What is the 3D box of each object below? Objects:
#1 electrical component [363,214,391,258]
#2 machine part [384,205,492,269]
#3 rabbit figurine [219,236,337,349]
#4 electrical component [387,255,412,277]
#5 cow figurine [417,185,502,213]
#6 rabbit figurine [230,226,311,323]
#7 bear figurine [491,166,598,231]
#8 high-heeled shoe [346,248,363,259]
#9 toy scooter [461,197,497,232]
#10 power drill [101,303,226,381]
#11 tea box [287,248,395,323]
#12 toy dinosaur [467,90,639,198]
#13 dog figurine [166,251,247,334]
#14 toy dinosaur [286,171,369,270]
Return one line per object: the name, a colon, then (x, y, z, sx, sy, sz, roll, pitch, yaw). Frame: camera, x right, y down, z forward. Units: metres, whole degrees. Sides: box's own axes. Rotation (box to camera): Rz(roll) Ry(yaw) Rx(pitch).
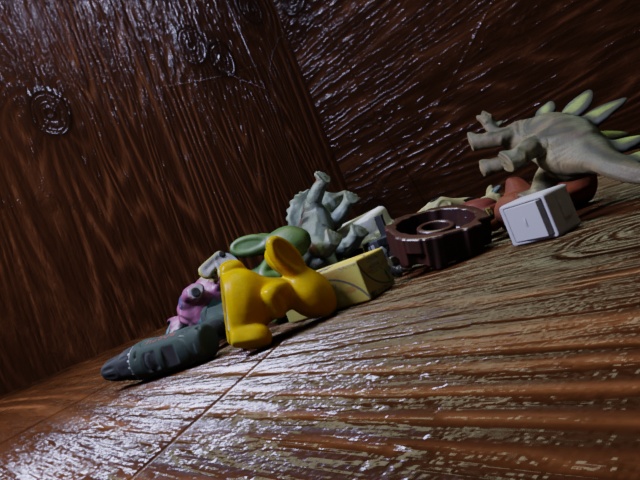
electrical component: (0.122, 0.012, 1.060, 0.048, 0.119, 0.075, -21, 2, -20)
machine part: (0.199, -0.009, 0.909, 0.179, 0.056, 0.179, -13, 17, 4)
rabbit figurine: (-0.062, 0.081, 0.814, 0.173, 0.162, 0.122, -4, -16, -9)
electrical component: (0.164, 0.036, 0.988, 0.102, 0.045, 0.078, -20, -15, -28)
cow figurine: (0.323, -0.062, 1.175, 0.195, 0.085, 0.127, -1, -26, -20)
rabbit figurine: (-0.084, 0.044, 1.011, 0.170, 0.159, 0.121, -63, -16, 9)
bear figurine: (0.377, -0.092, 0.937, 0.196, 0.132, 0.120, -15, -7, -14)
high-heeled shoe: (0.054, 0.073, 1.413, 0.145, 0.086, 0.249, -44, 6, -41)
toy scooter: (0.258, -0.020, 1.042, 0.184, 0.075, 0.135, -30, -8, 42)
power drill: (-0.245, 0.178, 0.953, 0.232, 0.086, 0.207, -20, -3, 31)
tea box: (0.025, 0.076, 0.890, 0.170, 0.068, 0.098, -21, 0, 33)
toy dinosaur: (0.372, -0.140, 0.815, 0.198, 0.105, 0.472, -33, 30, 4)
dog figurine: (-0.255, 0.144, 1.162, 0.219, 0.108, 0.191, -44, 15, 47)
toy dinosaur: (0.002, 0.002, 1.126, 0.405, 0.131, 0.192, -87, 23, -48)
